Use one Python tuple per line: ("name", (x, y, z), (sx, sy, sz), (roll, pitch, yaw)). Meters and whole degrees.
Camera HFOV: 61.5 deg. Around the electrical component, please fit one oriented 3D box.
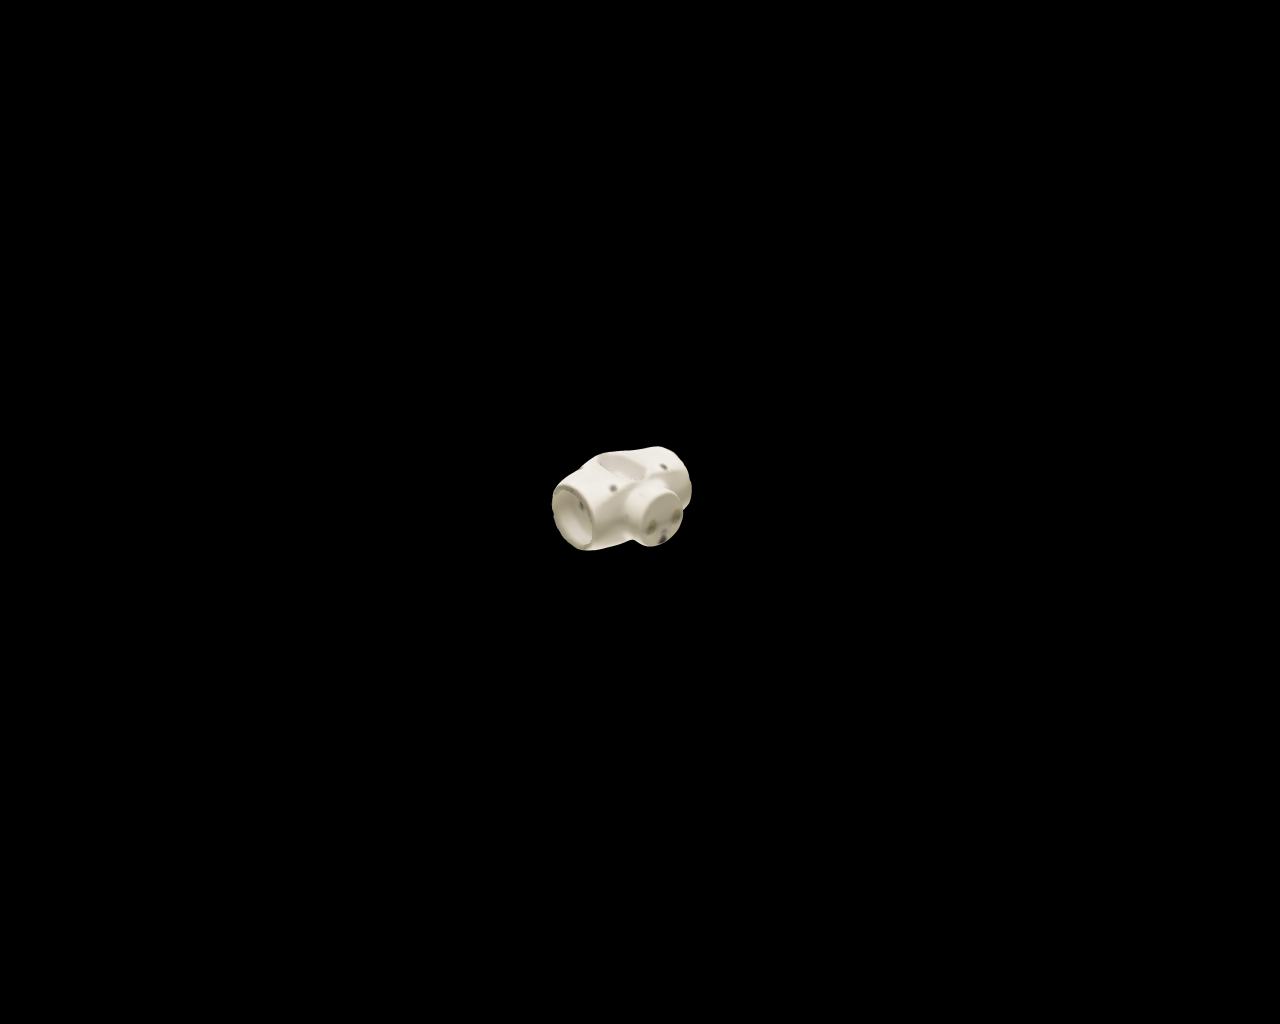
("electrical component", (0.001, -0.003, 0.650), (0.077, 0.043, 0.079), (-22, 37, -33))
